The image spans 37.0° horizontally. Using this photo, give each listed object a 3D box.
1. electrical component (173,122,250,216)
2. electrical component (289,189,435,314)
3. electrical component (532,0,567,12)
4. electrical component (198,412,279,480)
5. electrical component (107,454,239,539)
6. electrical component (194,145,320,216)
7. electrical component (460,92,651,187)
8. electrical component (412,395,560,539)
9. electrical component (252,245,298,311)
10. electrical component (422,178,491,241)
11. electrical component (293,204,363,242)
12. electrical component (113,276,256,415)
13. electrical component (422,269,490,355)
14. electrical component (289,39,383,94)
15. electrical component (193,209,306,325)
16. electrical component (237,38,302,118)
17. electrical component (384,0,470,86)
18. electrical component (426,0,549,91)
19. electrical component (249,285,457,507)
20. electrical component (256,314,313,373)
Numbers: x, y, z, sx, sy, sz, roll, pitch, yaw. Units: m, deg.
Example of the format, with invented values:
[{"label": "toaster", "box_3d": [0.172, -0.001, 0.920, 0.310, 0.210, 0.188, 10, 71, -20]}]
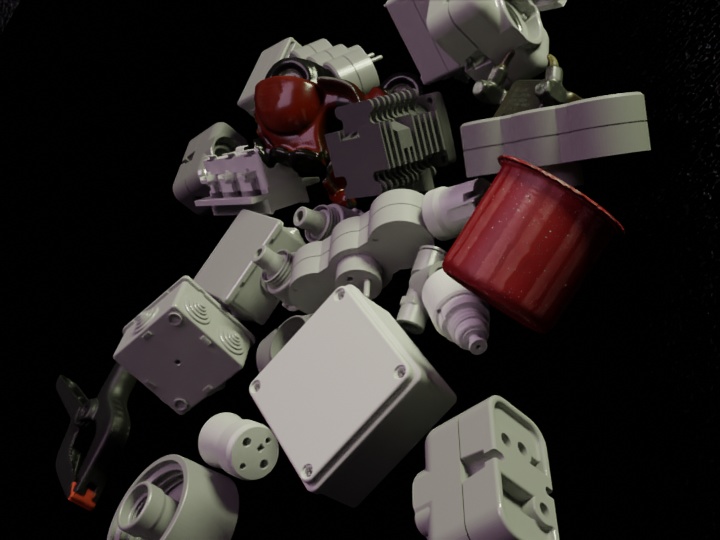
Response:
[{"label": "electrical component", "box_3d": [-0.162, -0.115, 1.202, 0.059, 0.054, 0.095, -26, 38, 38]}, {"label": "electrical component", "box_3d": [0.000, 0.000, 0.845, 0.138, 0.052, 0.073, -32, 35, 31]}, {"label": "electrical component", "box_3d": [0.130, -0.278, 0.962, 0.150, 0.062, 0.089, 6, 62, 57]}, {"label": "electrical component", "box_3d": [-0.094, 0.137, 0.833, 0.055, 0.045, 0.045, 5, 62, 56]}, {"label": "electrical component", "box_3d": [-0.152, 0.195, 0.833, 0.108, 0.060, 0.108, -36, 33, 27]}, {"label": "electrical component", "box_3d": [-0.108, -0.091, 1.075, 0.079, 0.063, 0.121, -21, 13, -32]}, {"label": "electrical component", "box_3d": [0.133, -0.073, 0.737, 0.138, 0.052, 0.073, -5, 94, 43]}, {"label": "electrical component", "box_3d": [0.069, 0.127, 0.604, 0.059, 0.054, 0.095, -34, 33, 28]}, {"label": "electrical component", "box_3d": [-0.065, 0.002, 0.924, 0.048, 0.062, 0.048, -35, 33, 27]}, {"label": "electrical component", "box_3d": [0.076, -0.046, 0.804, 0.046, 0.040, 0.040, -17, 44, 39]}, {"label": "electrical component", "box_3d": [-0.027, -0.036, 0.908, 0.048, 0.062, 0.048, -25, 56, 43]}, {"label": "electrical component", "box_3d": [-0.155, 0.068, 0.942, 0.100, 0.100, 0.048, -38, 19, 23]}, {"label": "electrical component", "box_3d": [0.069, 0.030, 0.727, 0.040, 0.040, 0.078, -44, 30, 14]}, {"label": "electrical component", "box_3d": [-0.013, -0.205, 1.095, 0.074, 0.052, 0.138, -26, 27, -17]}, {"label": "electrical component", "box_3d": [-0.099, -0.003, 0.991, 0.099, 0.048, 0.100, -56, 29, -8]}, {"label": "electrical component", "box_3d": [-0.083, -0.195, 1.172, 0.061, 0.062, 0.096, -15, 45, 47]}, {"label": "electrical component", "box_3d": [0.079, -0.208, 0.932, 0.061, 0.096, 0.062, -18, 14, 45]}, {"label": "electrical component", "box_3d": [0.107, -0.192, 0.863, 0.059, 0.095, 0.053, -28, 37, 37]}, {"label": "electrical component", "box_3d": [-0.007, 0.085, 0.736, 0.108, 0.056, 0.108, -48, 44, 8]}, {"label": "electrical component", "box_3d": [-0.042, 0.079, 0.825, 0.077, 0.044, 0.079, -21, 49, 39]}]
